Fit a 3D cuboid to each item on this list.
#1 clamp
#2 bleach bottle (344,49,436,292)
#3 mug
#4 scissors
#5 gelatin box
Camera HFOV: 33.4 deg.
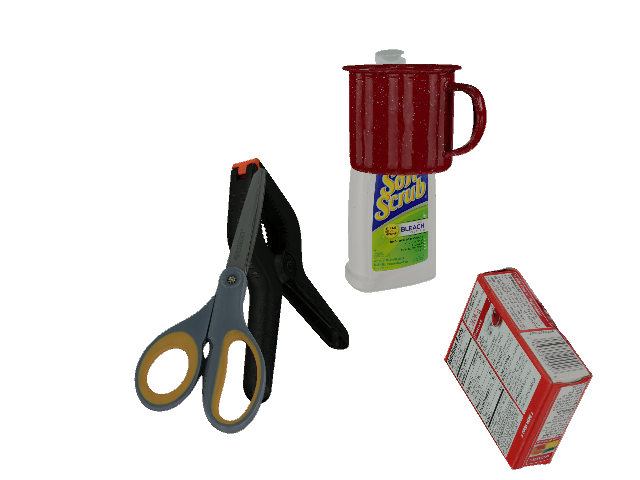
[{"bbox_3d":[-0.036,0.029,0.975,0.036,0.210,0.164,-12,0,31],"label":"clamp"},{"bbox_3d":[0.071,-0.075,1.133,0.102,0.251,0.068,-10,23,-14],"label":"bleach bottle"},{"bbox_3d":[0.074,-0.095,0.833,0.117,0.081,0.093,6,13,28],"label":"mug"},{"bbox_3d":[-0.079,0.038,0.734,0.096,0.202,0.016,-7,-31,2],"label":"scissors"},{"bbox_3d":[0.110,0.071,0.604,0.030,0.073,0.089,-6,42,-22],"label":"gelatin box"}]
